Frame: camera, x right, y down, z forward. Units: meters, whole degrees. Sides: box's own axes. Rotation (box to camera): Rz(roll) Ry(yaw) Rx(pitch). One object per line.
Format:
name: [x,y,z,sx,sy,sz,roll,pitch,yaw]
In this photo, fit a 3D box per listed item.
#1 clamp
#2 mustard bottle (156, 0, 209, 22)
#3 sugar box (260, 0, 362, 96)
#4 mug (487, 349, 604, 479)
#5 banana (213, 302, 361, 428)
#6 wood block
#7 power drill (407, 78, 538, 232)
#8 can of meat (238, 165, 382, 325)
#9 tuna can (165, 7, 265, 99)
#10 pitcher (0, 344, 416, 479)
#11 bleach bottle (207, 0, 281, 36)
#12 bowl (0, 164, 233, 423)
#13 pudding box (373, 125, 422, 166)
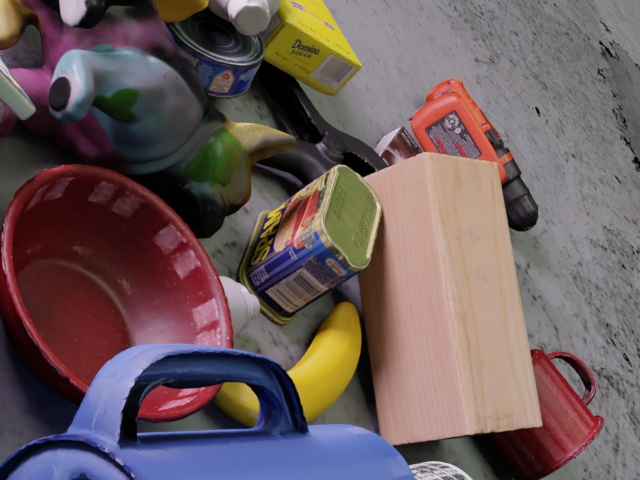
clamp: [-0.005,-0.067,0.877,0.210,0.036,0.164,41,35,-6]
mustard bottle: [-0.136,-0.261,0.781,0.096,0.058,0.191,9,66,-54]
sugar box: [-0.034,-0.208,0.939,0.093,0.048,0.176,24,32,-42]
mug: [0.187,0.140,0.909,0.117,0.093,0.081,-37,87,-22]
banana: [-0.014,0.090,0.733,0.197,0.037,0.069,-13,85,-59]
wood block: [0.093,0.048,0.817,0.090,0.091,0.206,3,74,-41]
power drill: [0.159,-0.081,1.081,0.184,0.057,0.187,56,14,3]
can of meat: [-0.005,0.001,0.787,0.057,0.084,0.102,44,34,-20]
tuna can: [-0.087,-0.151,0.834,0.086,0.034,0.086,20,38,-17]
pitcher: [-0.045,0.147,0.551,0.242,0.149,0.145,6,45,-56]
bleach bottle: [-0.090,-0.256,0.872,0.102,0.068,0.251,15,39,-35]
bowl: [-0.126,0.039,0.613,0.162,0.055,0.162,34,37,-32]
pudding box: [0.084,-0.039,0.990,0.113,0.039,0.090,51,32,-10]
